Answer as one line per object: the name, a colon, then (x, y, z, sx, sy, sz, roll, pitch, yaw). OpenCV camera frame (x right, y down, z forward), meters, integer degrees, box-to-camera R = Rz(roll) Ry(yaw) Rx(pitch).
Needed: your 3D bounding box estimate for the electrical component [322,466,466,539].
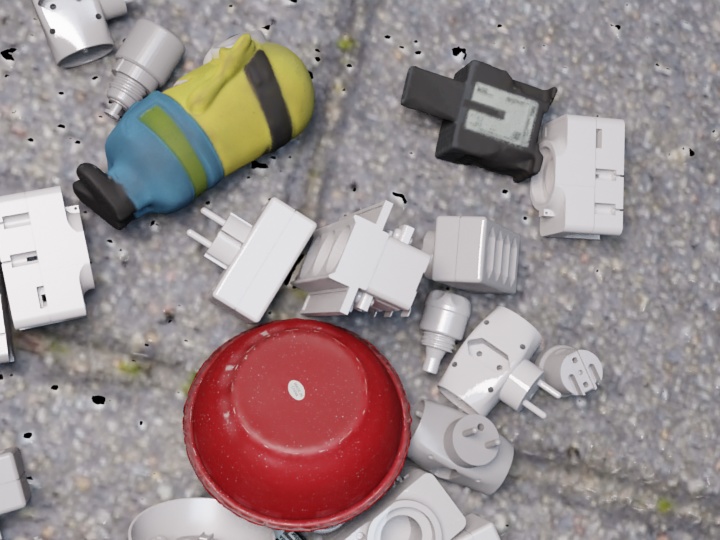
electrical component: (0.025, 0.190, 0.780, 0.089, 0.056, 0.050, -37, 95, -13)

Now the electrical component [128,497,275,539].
electrical component: (-0.109, 0.197, 0.730, 0.099, 0.099, 0.064, 8, 90, -12)

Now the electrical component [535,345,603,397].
electrical component: (0.160, 0.078, 0.824, 0.040, 0.046, 0.040, 1, 86, -13)

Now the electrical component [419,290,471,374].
electrical component: (0.061, 0.048, 0.809, 0.035, 0.035, 0.061, 18, 85, -11)

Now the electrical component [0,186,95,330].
electrical component: (-0.216, -0.008, 0.741, 0.056, 0.050, 0.089, -12, 89, -14)

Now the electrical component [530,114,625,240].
electrical component: (0.167, -0.071, 0.833, 0.056, 0.050, 0.089, 3, 86, -13)

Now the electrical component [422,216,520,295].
electrical component: (0.070, -0.011, 0.800, 0.076, 0.083, 0.047, 3, 84, 26)

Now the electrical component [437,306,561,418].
electrical component: (0.112, 0.080, 0.805, 0.079, 0.043, 0.077, 35, 78, 20)

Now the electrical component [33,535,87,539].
electrical component: (-0.204, 0.226, 0.723, 0.062, 0.061, 0.096, -18, 90, -13)

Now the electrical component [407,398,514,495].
electrical component: (0.076, 0.126, 0.785, 0.077, 0.079, 0.043, 28, 67, -10)

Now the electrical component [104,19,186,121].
electrical component: (-0.158, -0.142, 0.769, 0.040, 0.040, 0.078, 31, 80, -9)

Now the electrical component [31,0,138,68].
electrical component: (-0.191, -0.193, 0.763, 0.079, 0.043, 0.077, -22, 91, -13)

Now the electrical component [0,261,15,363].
electrical component: (-0.270, 0.022, 0.727, 0.056, 0.050, 0.089, -8, 88, -14)

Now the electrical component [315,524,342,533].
electrical component: (-0.026, 0.166, 0.767, 0.048, 0.062, 0.048, 1, 87, -12)

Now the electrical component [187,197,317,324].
electrical component: (-0.087, -0.016, 0.773, 0.076, 0.047, 0.083, 32, 80, -9)

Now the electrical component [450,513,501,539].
electrical component: (0.074, 0.236, 0.793, 0.076, 0.047, 0.083, -24, 92, -13)

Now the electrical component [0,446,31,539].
electrical component: (-0.263, 0.168, 0.720, 0.083, 0.047, 0.075, -15, 90, -13)

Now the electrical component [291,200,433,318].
electrical component: (0.000, 0.000, 0.754, 0.063, 0.121, 0.078, 24, 81, -13)
